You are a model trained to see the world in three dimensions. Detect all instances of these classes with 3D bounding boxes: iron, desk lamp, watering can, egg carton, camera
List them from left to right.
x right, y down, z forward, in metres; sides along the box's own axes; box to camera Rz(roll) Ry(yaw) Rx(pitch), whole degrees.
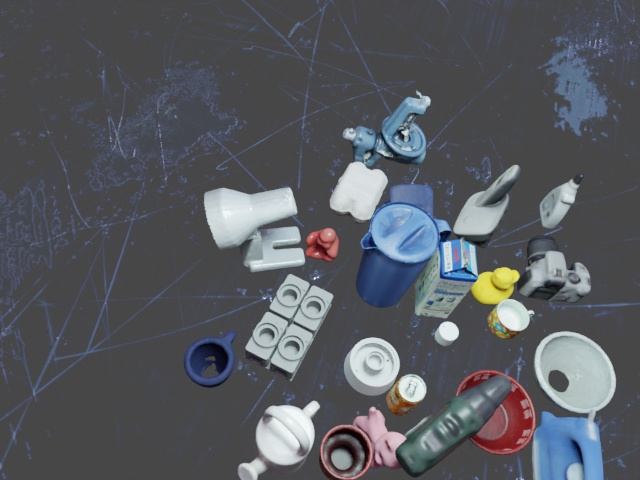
[{"bbox_3d":[-0.129,-0.029,1.173,0.203,0.213,0.118,-7,61,-12],"label":"desk lamp"},{"bbox_3d":[-0.064,0.342,0.976,0.101,0.194,0.173,22,59,5],"label":"watering can"},{"bbox_3d":[0.090,-0.113,1.339,0.107,0.069,0.150,22,59,5],"label":"egg carton"},{"bbox_3d":[0.523,0.058,1.283,0.143,0.101,0.137,8,59,-3],"label":"camera"},{"bbox_3d":[0.467,0.435,1.029,0.118,0.141,0.258,10,59,-2],"label":"iron"}]

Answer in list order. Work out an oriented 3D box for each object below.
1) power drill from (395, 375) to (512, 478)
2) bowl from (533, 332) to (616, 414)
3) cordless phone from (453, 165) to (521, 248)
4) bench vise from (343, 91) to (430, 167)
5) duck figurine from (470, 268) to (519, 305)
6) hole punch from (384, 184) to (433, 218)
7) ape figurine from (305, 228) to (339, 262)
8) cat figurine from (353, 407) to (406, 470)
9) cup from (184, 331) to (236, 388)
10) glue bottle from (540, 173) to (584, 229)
[{"bbox_3d":[0.221,0.335,1.013,0.230,0.208,0.075,-32,68,-23],"label":"power drill"},{"bbox_3d":[0.504,0.276,1.167,0.167,0.075,0.167,4,59,-6],"label":"bowl"},{"bbox_3d":[0.384,-0.081,1.295,0.094,0.185,0.148,27,60,8],"label":"cordless phone"},{"bbox_3d":[0.168,-0.249,1.342,0.208,0.220,0.121,-14,62,-15],"label":"bench vise"},{"bbox_3d":[0.386,0.093,1.251,0.105,0.086,0.077,-12,62,-15],"label":"duck figurine"},{"bbox_3d":[0.209,-0.068,1.317,0.109,0.091,0.101,-1,60,-8],"label":"hole punch"},{"bbox_3d":[0.011,0.004,1.245,0.076,0.092,0.077,-27,67,-22],"label":"ape figurine"},{"bbox_3d":[0.118,0.362,1.035,0.067,0.118,0.127,-20,64,-18],"label":"cat figurine"},{"bbox_3d":[-0.198,0.230,1.080,0.091,0.095,0.118,32,61,11],"label":"cup"},{"bbox_3d":[0.569,-0.100,1.340,0.037,0.173,0.078,9,59,-3],"label":"glue bottle"}]
